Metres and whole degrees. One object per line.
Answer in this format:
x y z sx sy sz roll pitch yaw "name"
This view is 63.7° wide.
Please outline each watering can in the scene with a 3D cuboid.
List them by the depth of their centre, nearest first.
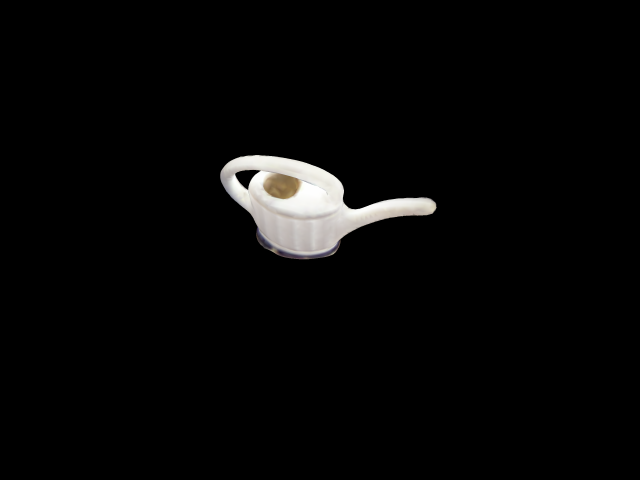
0.003 -0.043 0.850 0.348 0.106 0.219 15 -30 9 "watering can"
